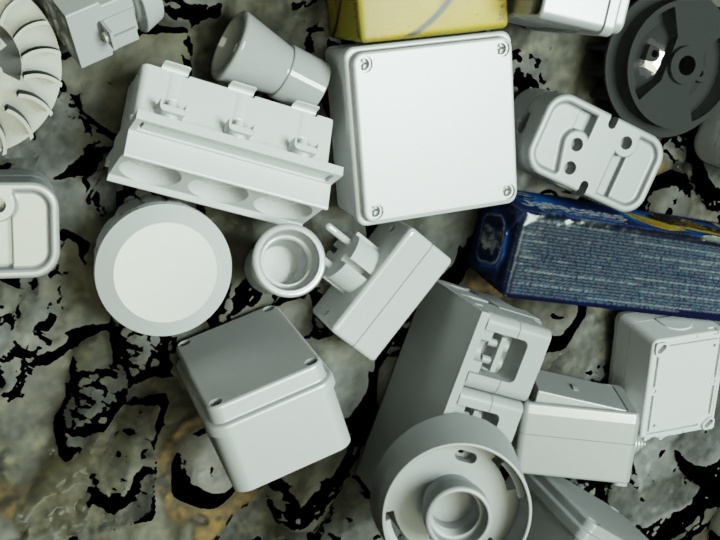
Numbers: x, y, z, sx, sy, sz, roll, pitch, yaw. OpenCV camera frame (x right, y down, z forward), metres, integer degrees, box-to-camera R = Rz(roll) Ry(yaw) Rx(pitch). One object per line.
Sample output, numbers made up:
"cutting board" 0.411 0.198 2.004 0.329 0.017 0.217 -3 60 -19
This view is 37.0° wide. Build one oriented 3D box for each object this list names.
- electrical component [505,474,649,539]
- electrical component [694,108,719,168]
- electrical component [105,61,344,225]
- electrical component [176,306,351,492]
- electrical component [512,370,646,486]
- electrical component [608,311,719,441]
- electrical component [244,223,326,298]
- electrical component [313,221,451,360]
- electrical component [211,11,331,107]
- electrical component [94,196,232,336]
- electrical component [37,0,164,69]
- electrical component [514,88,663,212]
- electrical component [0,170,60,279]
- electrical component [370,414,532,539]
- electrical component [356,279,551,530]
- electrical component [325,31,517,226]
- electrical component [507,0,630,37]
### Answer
"electrical component" 0.160 0.198 0.771 0.109 0.109 0.056 32 95 -24
"electrical component" 0.279 -0.115 0.755 0.054 0.059 0.095 16 98 -22
"electrical component" -0.080 -0.073 0.635 0.121 0.079 0.063 14 70 -22
"electrical component" -0.062 0.074 0.658 0.078 0.113 0.057 -22 113 -12
"electrical component" 0.154 0.109 0.756 0.096 0.061 0.061 6 103 0
"electrical component" 0.221 0.078 0.789 0.062 0.061 0.096 -7 114 -18
"electrical component" -0.050 -0.003 0.666 0.044 0.065 0.044 1 85 -15
"electrical component" 0.000 0.000 0.695 0.076 0.047 0.083 38 90 -24
"electrical component" -0.051 -0.122 0.648 0.065 0.044 0.044 23 96 -28
"electrical component" -0.121 -0.004 0.649 0.080 0.051 0.080 -5 106 -18
"electrical component" -0.144 -0.149 0.601 0.055 0.066 0.048 -29 147 -19
"electrical component" 0.143 -0.081 0.716 0.095 0.059 0.053 21 97 -23
"electrical component" -0.220 -0.027 0.604 0.095 0.059 0.053 -2 105 -19
"electrical component" 0.056 0.140 0.656 0.099 0.064 0.099 -1 100 -5
"electrical component" 0.063 0.092 0.718 0.062 0.089 0.150 17 98 -22
"electrical component" 0.039 -0.092 0.679 0.109 0.056 0.108 -10 107 -17
"electrical component" 0.121 -0.201 0.650 0.056 0.109 0.108 8 102 -18
